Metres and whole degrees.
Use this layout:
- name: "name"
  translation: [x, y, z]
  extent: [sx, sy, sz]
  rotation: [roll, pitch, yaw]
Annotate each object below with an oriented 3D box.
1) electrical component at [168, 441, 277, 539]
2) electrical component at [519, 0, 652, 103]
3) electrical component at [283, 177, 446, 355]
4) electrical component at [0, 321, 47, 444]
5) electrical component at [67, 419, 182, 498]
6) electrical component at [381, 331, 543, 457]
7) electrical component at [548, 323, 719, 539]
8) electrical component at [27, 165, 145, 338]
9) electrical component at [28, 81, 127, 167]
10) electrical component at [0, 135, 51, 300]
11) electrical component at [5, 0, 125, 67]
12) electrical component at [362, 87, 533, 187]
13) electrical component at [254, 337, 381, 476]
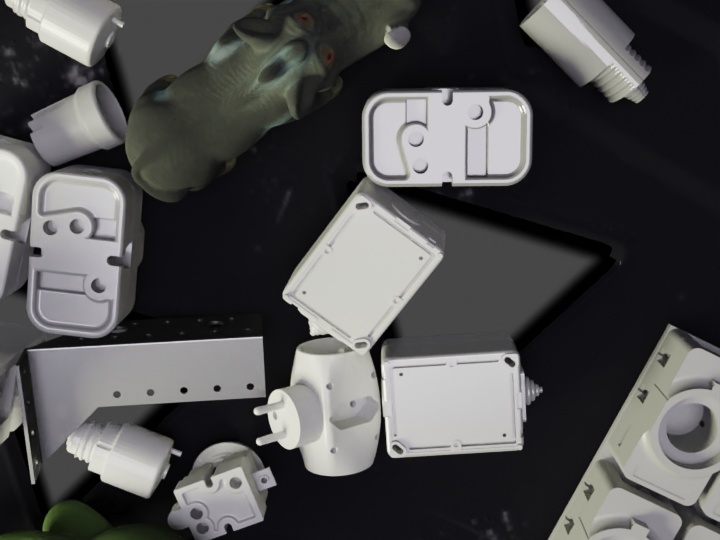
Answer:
- name: "electrical component"
  translation: [-0.084, 0.136, 0.675]
  extent: [0.066, 0.055, 0.048]
  rotation: [-21, 100, 5]
- name: "electrical component"
  translation: [0.136, -0.129, 0.624]
  extent: [0.081, 0.043, 0.043]
  rotation: [44, 99, -7]
- name: "electrical component"
  translation: [0.000, 0.000, 0.647]
  extent: [0.062, 0.061, 0.096]
  rotation: [36, 107, -6]
- name: "electrical component"
  translation: [-0.249, 0.073, 0.617]
  extent: [0.089, 0.150, 0.061]
  rotation: [12, 100, -1]
- name: "electrical component"
  translation: [-0.155, 0.114, 0.680]
  extent: [0.078, 0.040, 0.040]
  rotation: [23, 101, -4]
- name: "electrical component"
  translation: [0.062, 0.073, 0.656]
  extent: [0.096, 0.061, 0.061]
  rotation: [-4, 101, 2]
- name: "electrical component"
  translation: [0.201, 0.144, 0.668]
  extent: [0.105, 0.060, 0.186]
  rotation: [26, 101, -4]
- name: "electrical component"
  translation: [-0.163, -0.013, 0.645]
  extent: [0.054, 0.059, 0.095]
  rotation: [7, 101, 0]
- name: "electrical component"
  translation: [-0.168, -0.086, 0.642]
  extent: [0.046, 0.040, 0.040]
  rotation: [-21, 100, 10]
- name: "electrical component"
  translation: [-0.223, -0.032, 0.642]
  extent: [0.054, 0.059, 0.095]
  rotation: [15, 101, -2]
- name: "electrical component"
  translation: [-0.177, -0.151, 0.628]
  extent: [0.078, 0.040, 0.040]
  rotation: [28, 100, -4]
- name: "electrical component"
  translation: [0.049, -0.079, 0.628]
  extent: [0.095, 0.059, 0.053]
  rotation: [0, 101, 1]
- name: "electrical component"
  translation: [-0.030, 0.087, 0.659]
  extent: [0.079, 0.043, 0.077]
  rotation: [-11, 103, -35]
